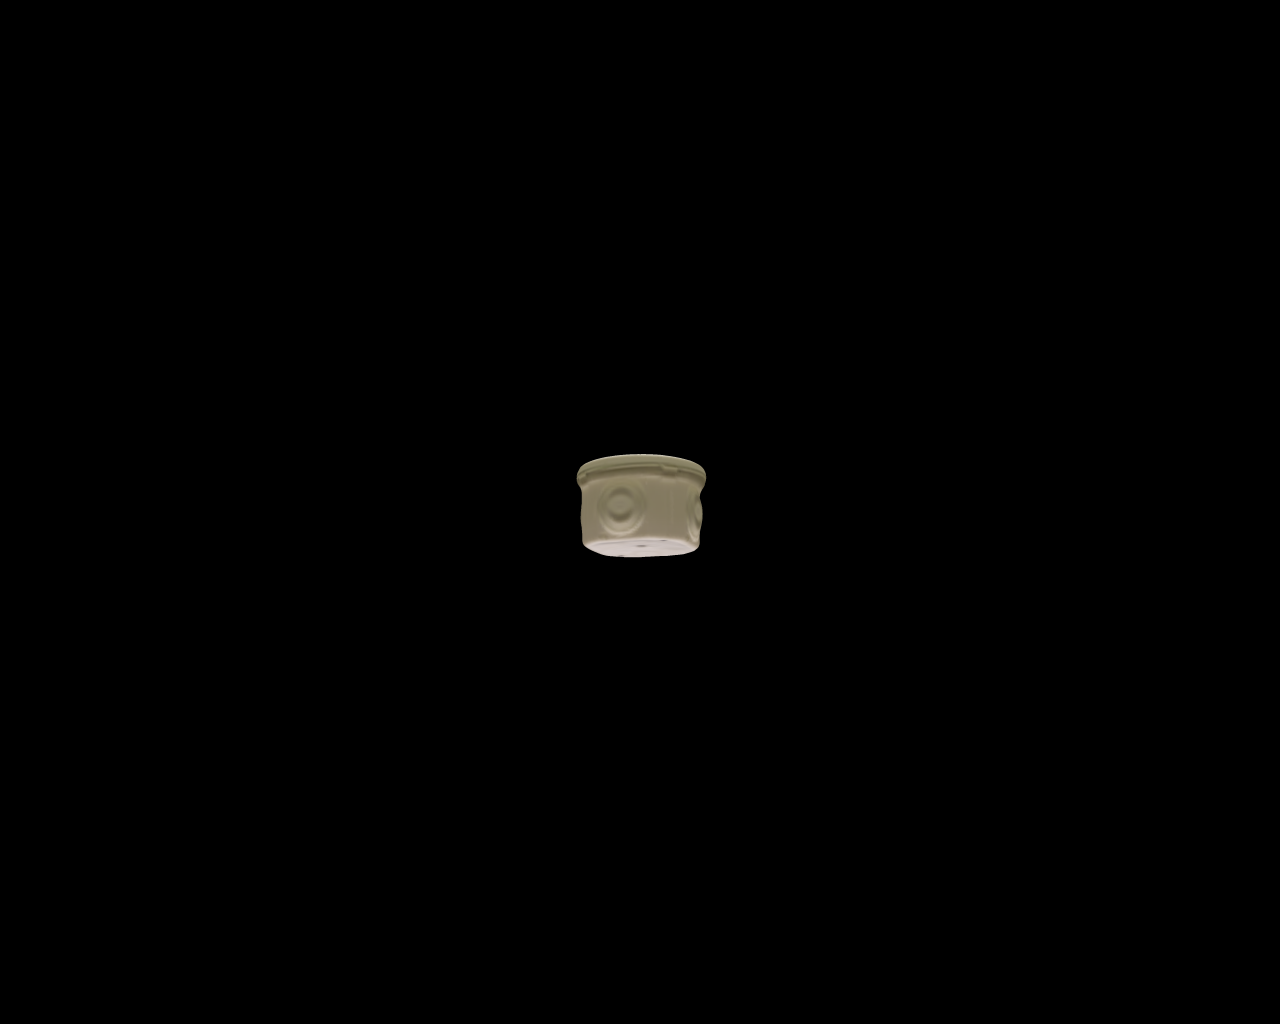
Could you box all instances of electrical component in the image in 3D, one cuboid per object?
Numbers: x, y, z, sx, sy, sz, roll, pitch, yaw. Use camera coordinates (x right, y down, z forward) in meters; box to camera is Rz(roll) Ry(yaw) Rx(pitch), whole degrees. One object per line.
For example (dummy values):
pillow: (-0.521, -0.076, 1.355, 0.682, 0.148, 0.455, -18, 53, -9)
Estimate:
electrical component: (0.001, -0.003, 0.650, 0.080, 0.051, 0.080, 0, -12, 0)
